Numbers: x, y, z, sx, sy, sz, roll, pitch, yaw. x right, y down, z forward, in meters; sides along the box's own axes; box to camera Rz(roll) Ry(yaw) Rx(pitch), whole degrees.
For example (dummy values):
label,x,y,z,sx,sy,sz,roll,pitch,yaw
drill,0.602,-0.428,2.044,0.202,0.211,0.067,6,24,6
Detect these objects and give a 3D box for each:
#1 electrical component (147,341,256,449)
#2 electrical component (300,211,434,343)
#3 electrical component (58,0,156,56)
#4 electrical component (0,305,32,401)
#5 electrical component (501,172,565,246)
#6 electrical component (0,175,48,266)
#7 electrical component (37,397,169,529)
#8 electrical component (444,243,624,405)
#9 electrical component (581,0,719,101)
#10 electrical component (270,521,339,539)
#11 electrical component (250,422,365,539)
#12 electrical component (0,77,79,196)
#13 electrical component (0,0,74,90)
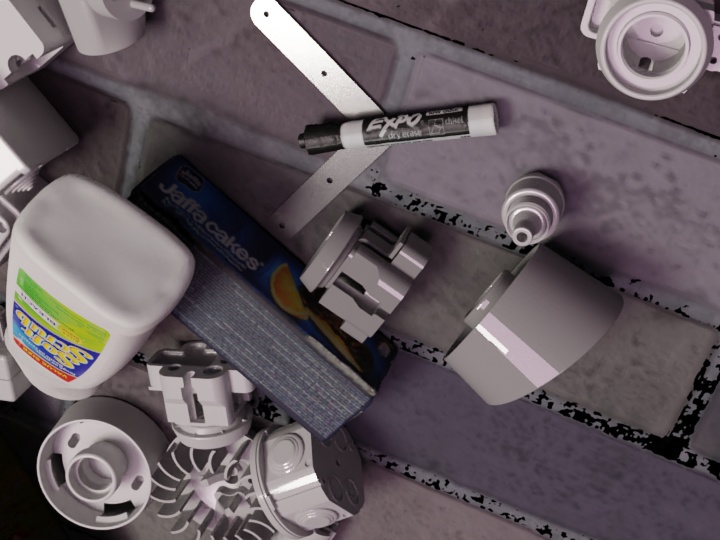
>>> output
label,x,y,z,sx,sy,sz,roll,pitch,yaw
electrical component,-0.106,0.087,0.752,0.078,0.058,0.057,2,114,17
electrical component,0.000,0.000,0.672,0.057,0.058,0.078,35,122,-4
electrical component,-0.146,-0.166,0.624,0.079,0.043,0.077,22,139,39
electrical component,-0.278,0.050,0.795,0.066,0.047,0.076,5,117,16
electrical component,0.098,-0.031,0.620,0.035,0.061,0.035,8,118,15
electrical component,-0.278,-0.054,0.736,0.113,0.057,0.078,42,121,-6
electrical component,-0.194,0.146,0.821,0.099,0.064,0.099,2,106,9
electrical component,0.098,0.034,0.634,0.064,0.099,0.099,40,121,3
electrical component,0.154,-0.121,0.558,0.078,0.057,0.058,18,120,9
electrical component,-0.042,0.199,0.798,0.040,0.040,0.046,33,116,0
electrical component,-0.036,0.141,0.744,0.051,0.080,0.080,-23,107,22
electrical component,-0.237,-0.093,0.679,0.048,0.099,0.099,-35,102,16
electrical component,-0.221,-0.166,0.660,0.050,0.055,0.089,-30,103,29
